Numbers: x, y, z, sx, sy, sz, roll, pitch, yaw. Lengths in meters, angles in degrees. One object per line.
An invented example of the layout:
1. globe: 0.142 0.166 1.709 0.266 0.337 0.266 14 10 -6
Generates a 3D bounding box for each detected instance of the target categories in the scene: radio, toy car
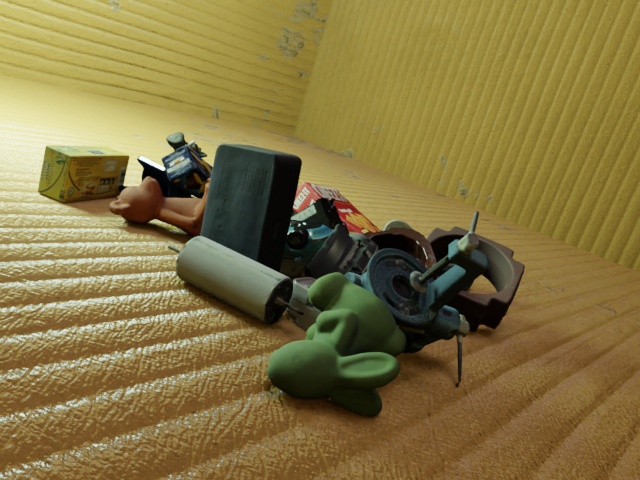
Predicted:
1. radio: -0.121 -0.040 0.884 0.131 0.229 0.073 20 13 28
2. toy car: -0.058 0.016 0.990 0.162 0.102 0.109 7 11 20

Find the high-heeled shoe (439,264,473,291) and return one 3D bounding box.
1. high-heeled shoe: 0.270 0.067 1.257 0.145 0.086 0.248 9 1 34

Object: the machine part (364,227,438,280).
1. machine part: 0.129 0.053 0.988 0.179 0.056 0.179 -6 46 6

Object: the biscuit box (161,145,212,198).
1. biscuit box: -0.257 -0.131 1.158 0.059 0.063 0.202 65 8 17

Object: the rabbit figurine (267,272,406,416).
1. rabbit figurine: 0.017 0.145 0.656 0.159 0.121 0.170 33 38 25

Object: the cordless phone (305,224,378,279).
1. cordless phone: 0.074 0.072 0.898 0.184 0.088 0.146 29 59 13

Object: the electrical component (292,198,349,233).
1. electrical component: -0.002 -0.003 1.066 0.115 0.134 0.058 -26 -13 38

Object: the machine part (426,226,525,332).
1. machine part: 0.287 0.074 1.071 0.202 0.087 0.201 26 43 18

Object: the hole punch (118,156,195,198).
1. hole punch: -0.355 -0.105 1.164 0.142 0.092 0.115 22 -16 28

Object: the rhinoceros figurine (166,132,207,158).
1. rhinoceros figurine: -0.302 -0.164 1.242 0.073 0.112 0.190 27 -23 29

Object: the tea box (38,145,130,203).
1. tea box: -0.473 -0.136 1.086 0.068 0.098 0.169 22 14 15

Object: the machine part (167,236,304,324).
1. machine part: -0.129 0.058 0.809 0.243 0.079 0.079 23 16 21

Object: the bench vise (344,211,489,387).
1. bench vise: 0.152 0.074 0.743 0.223 0.240 0.129 29 45 -11

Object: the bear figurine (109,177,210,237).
1. bear figurine: -0.289 -0.078 1.033 0.196 0.132 0.120 21 9 -11
